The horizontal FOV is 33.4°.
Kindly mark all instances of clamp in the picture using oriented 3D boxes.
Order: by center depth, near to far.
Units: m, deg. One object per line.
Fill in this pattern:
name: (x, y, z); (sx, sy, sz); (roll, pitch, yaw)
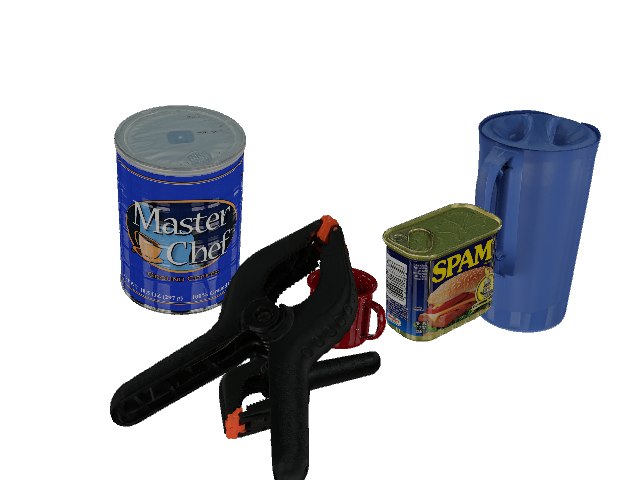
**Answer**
clamp: (-0.023, 0.060, 0.596); (0.120, 0.171, 0.039); (28, -26, 25)
clamp: (-0.035, 0.146, 1.119); (0.165, 0.036, 0.209); (12, 26, 13)

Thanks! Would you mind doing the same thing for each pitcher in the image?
pitcher: (0.233, -0.017, 1.224); (0.149, 0.243, 0.145); (-1, 26, -5)

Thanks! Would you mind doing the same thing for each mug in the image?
mug: (0.036, 0.093, 1.402); (0.117, 0.081, 0.093); (19, 28, 30)

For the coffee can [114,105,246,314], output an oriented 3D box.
coffee can: (-0.115, -0.025, 0.874); (0.103, 0.140, 0.103); (3, 35, -3)

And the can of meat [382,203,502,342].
can of meat: (0.101, 0.027, 0.890); (0.101, 0.084, 0.058); (-21, 34, -33)
